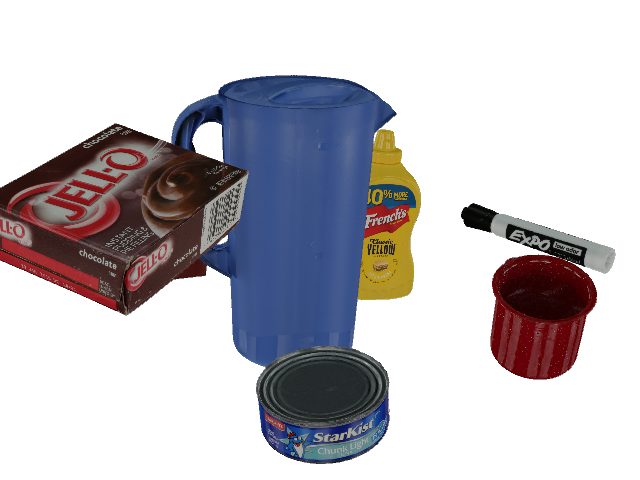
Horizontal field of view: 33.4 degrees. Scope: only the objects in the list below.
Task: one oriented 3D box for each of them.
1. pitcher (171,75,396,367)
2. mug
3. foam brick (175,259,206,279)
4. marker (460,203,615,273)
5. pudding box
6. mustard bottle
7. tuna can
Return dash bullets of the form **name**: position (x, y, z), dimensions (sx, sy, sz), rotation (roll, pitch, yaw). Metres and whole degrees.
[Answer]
- **pitcher**: position (-0.032, -0.016, 0.915), dimensions (0.149, 0.243, 0.144), rotation (13, 22, 29)
- **mug**: position (0.196, 0.066, 0.989), dimensions (0.093, 0.081, 0.117), rotation (-12, 41, -14)
- **foam brick**: position (-0.160, 0.008, 1.110), dimensions (0.078, 0.051, 0.053), rotation (-5, 22, -18)
- **marker**: position (0.156, -0.003, 0.783), dimensions (0.121, 0.020, 0.020), rotation (21, 12, 34)
- **pudding box**: position (-0.104, -0.015, 0.554), dimensions (0.090, 0.039, 0.113), rotation (21, 32, 19)
- **mustard bottle**: position (0.065, -0.030, 1.208), dimensions (0.096, 0.192, 0.058), rotation (0, 17, -15)
- **tuna can**: position (0.002, 0.106, 0.691), dimensions (0.086, 0.034, 0.086), rotation (-3, 28, 1)
